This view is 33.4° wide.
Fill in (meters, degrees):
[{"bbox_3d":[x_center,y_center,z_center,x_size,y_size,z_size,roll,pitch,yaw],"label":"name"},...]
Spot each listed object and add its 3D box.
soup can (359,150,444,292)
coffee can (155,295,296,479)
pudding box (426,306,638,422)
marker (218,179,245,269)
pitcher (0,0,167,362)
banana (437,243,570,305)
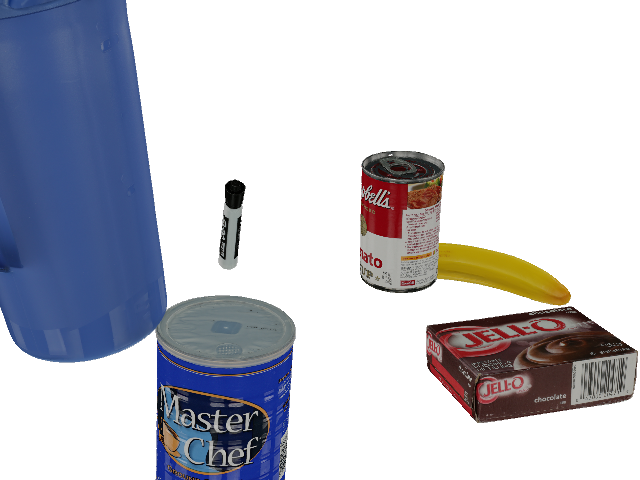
[{"bbox_3d":[0.067,-0.016,0.889,0.068,0.102,0.068,0,25,0],"label":"soup can"},{"bbox_3d":[-0.074,0.126,0.809,0.103,0.140,0.103,3,23,-2],"label":"coffee can"},{"bbox_3d":[0.137,0.079,0.705,0.113,0.039,0.090,-4,17,-14],"label":"pudding box"},{"bbox_3d":[-0.085,-0.015,1.019,0.020,0.020,0.121,0,-38,-9],"label":"marker"},{"bbox_3d":[-0.175,-0.043,0.668,0.149,0.243,0.145,-11,28,-7],"label":"pitcher"},{"bbox_3d":[0.156,0.034,1.096,0.198,0.037,0.069,7,37,10],"label":"banana"}]
